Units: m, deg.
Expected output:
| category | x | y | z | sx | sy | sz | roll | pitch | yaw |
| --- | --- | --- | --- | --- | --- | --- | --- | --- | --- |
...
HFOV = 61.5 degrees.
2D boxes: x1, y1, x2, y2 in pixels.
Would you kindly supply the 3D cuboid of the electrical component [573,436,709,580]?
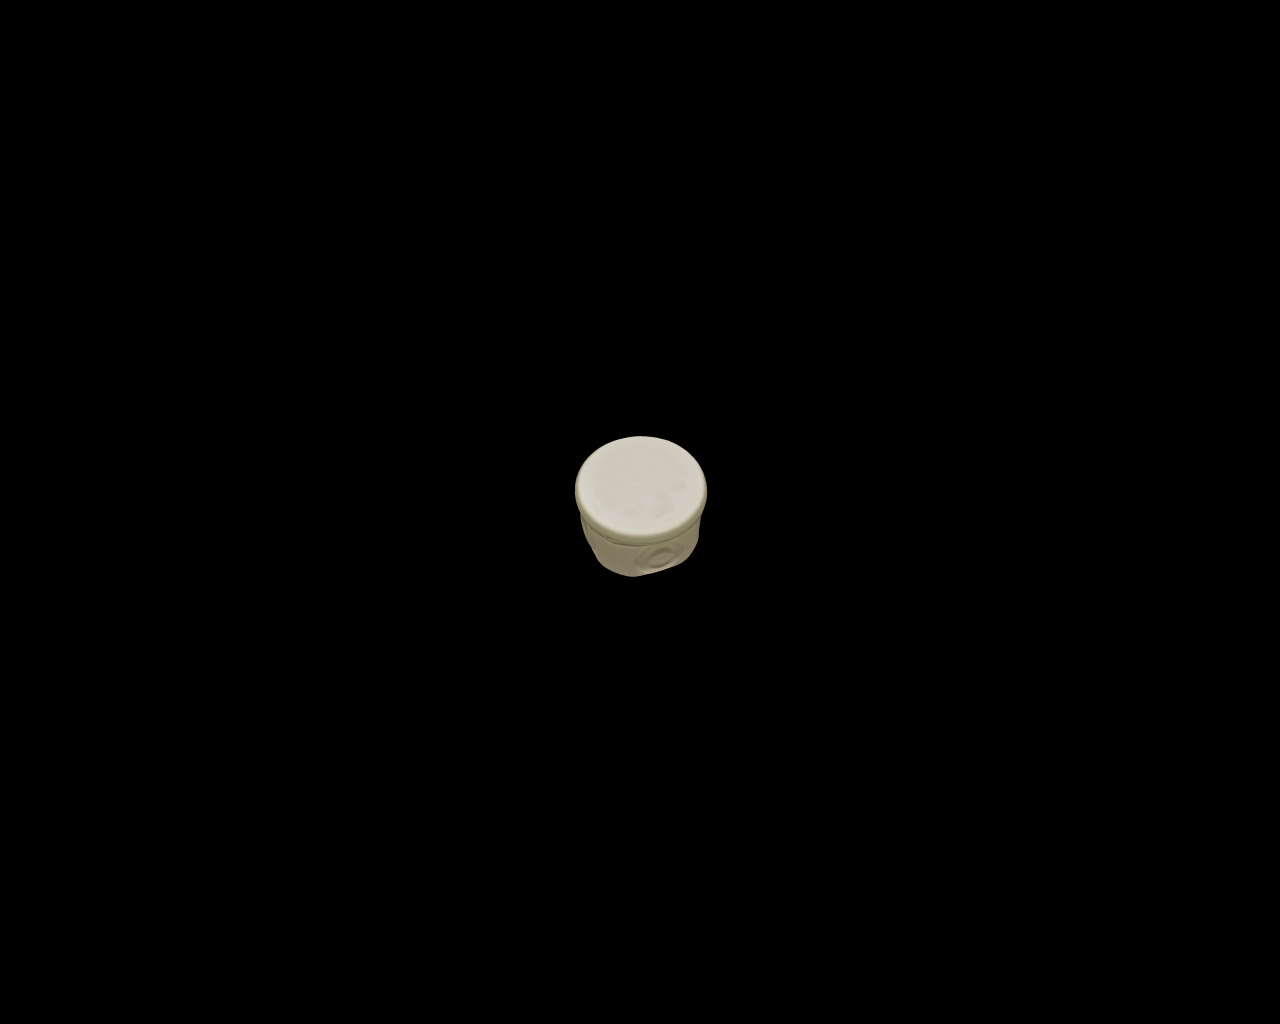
| category | x | y | z | sx | sy | sz | roll | pitch | yaw |
| --- | --- | --- | --- | --- | --- | --- | --- | --- | --- |
| electrical component | 0.001 | -0.003 | 0.650 | 0.080 | 0.080 | 0.050 | 0 | -37 | 0 |
